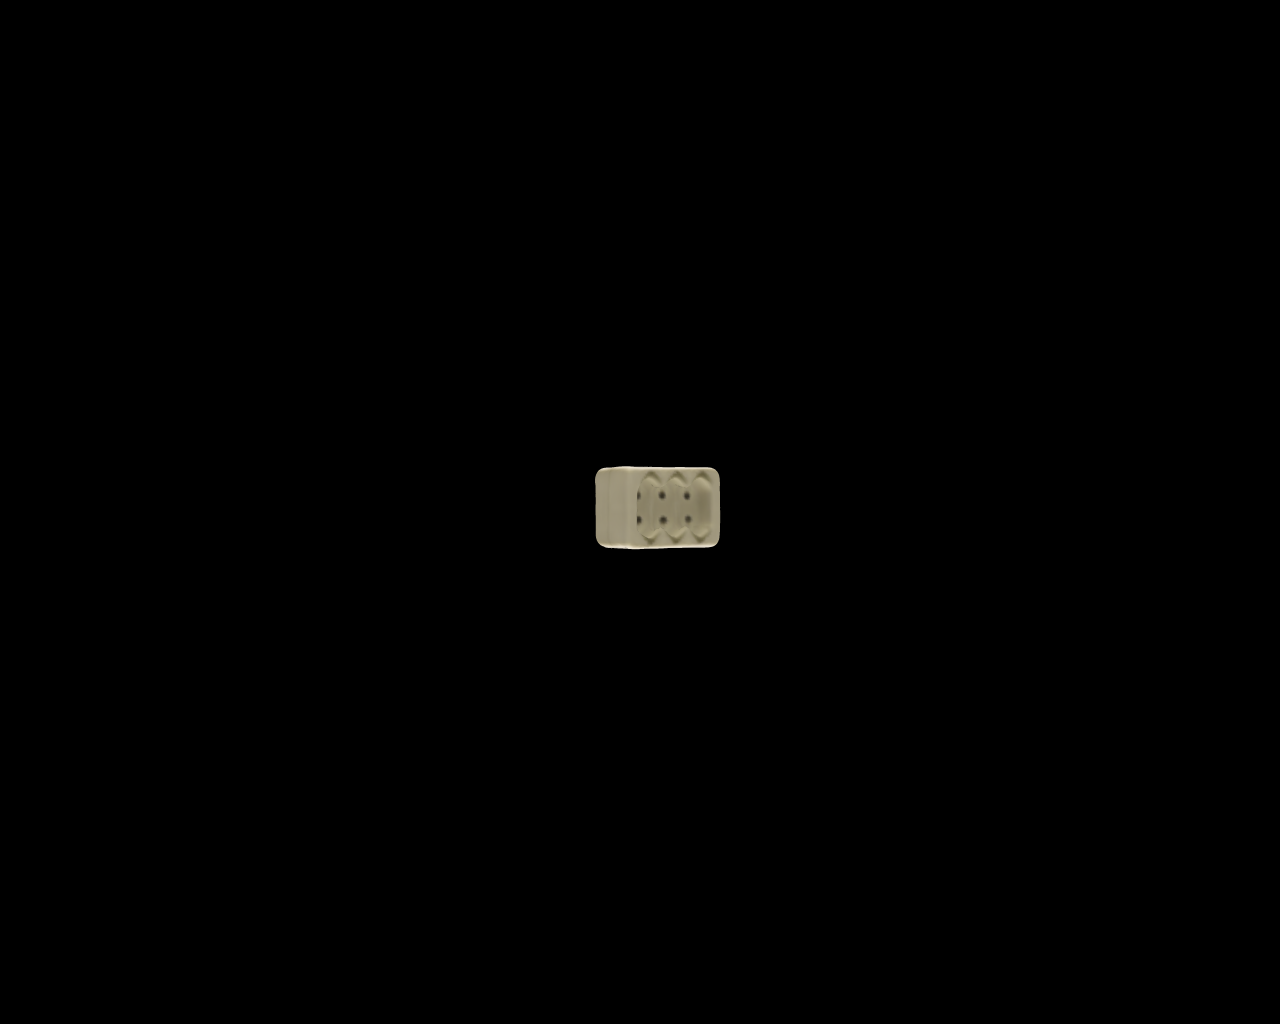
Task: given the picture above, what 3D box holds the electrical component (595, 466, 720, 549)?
[{"bbox_3d":[0.001,-0.003,0.650,0.066,0.047,0.076,0,0,-32],"label":"electrical component"}]
